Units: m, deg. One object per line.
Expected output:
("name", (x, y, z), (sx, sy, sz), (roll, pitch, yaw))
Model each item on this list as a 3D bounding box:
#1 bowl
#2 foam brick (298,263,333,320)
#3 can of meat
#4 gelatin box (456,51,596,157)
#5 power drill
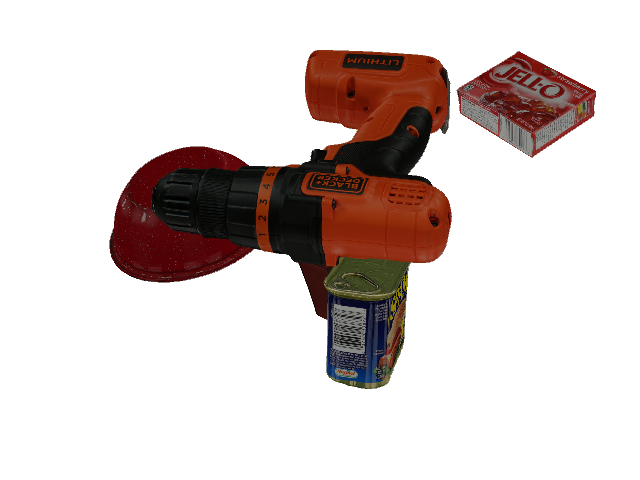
("bowl", (-0.120, -0.035, 0.948), (0.162, 0.055, 0.162), (-11, 38, 9))
("foam brick", (0.019, 0.040, 1.094), (0.052, 0.078, 0.051), (-35, 32, -26))
("can of meat", (0.038, 0.060, 0.862), (0.057, 0.084, 0.102), (7, 22, 14))
("gelatin box", (0.169, -0.115, 0.882), (0.073, 0.030, 0.089), (-32, 48, -21))
("power drill", (0.003, -0.057, 0.692), (0.184, 0.057, 0.187), (8, 40, 13))
